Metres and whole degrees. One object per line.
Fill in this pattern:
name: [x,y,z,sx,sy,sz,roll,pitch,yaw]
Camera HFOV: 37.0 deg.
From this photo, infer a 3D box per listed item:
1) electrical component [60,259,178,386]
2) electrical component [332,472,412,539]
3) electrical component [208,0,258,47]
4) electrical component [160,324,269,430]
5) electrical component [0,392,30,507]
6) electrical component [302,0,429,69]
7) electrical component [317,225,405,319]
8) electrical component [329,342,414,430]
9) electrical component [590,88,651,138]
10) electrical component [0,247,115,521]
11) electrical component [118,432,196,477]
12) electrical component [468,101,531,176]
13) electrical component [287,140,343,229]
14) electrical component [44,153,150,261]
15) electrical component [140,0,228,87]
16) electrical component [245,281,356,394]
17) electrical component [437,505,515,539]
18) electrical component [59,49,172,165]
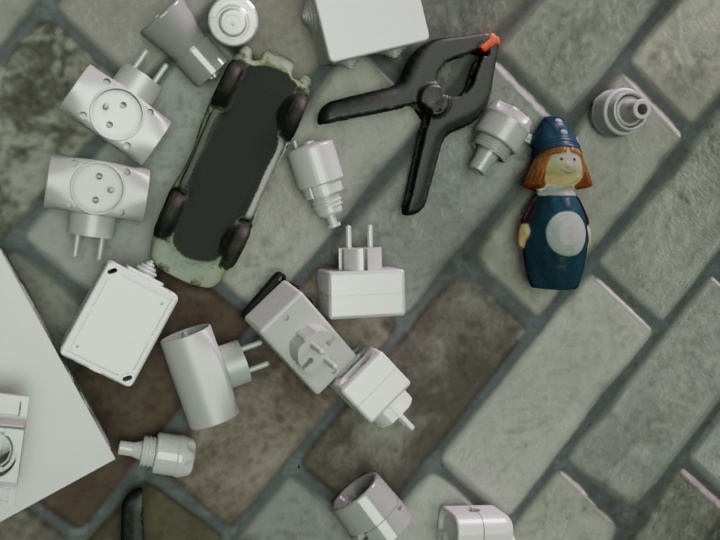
electrical component: [-0.189,0.034,0.855,0.062,0.061,0.096,29,86,-15]
electrical component: [0.009,0.208,0.925,0.055,0.055,0.047,-38,99,-10]
electrical component: [-0.101,-0.199,0.858,0.040,0.078,0.040,-2,106,-6]
electrical component: [-0.115,0.082,0.888,0.079,0.043,0.077,-20,99,-14]
electrical component: [-0.265,0.126,0.776,0.042,0.064,0.081,9,93,-15]
electrical component: [0.000,-0.222,0.896,0.100,0.048,0.099,-16,98,-14]
electrical component: [0.000,0.000,0.911,0.066,0.047,0.076,-2,94,-15]
electrical component: [0.018,0.107,0.914,0.047,0.066,0.076,-44,103,-8]
electrical component: [0.236,-0.141,0.958,0.043,0.062,0.043,-1,94,-15]
electrical component: [-0.283,0.086,0.834,0.105,0.060,0.186,-28,100,-12]
electrical component: [-0.167,0.150,0.883,0.061,0.035,0.035,11,91,-13]
electrical component: [0.118,-0.112,0.938,0.043,0.043,0.062,33,87,-15]
electrical component: [-0.033,-0.073,0.901,0.040,0.040,0.078,-19,99,-13]
electrical component: [-0.211,-0.047,0.853,0.077,0.044,0.079,8,92,-15]
electrical component: [-0.139,-0.180,0.866,0.044,0.044,0.065,-44,108,-8]
electrical component: [-0.041,0.061,0.879,0.047,0.076,0.083,-44,120,-9]
electrical component: [0.104,0.259,0.953,0.059,0.054,0.095,2,93,-15]
electrical component: [-0.183,-0.137,0.854,0.077,0.044,0.079,35,85,-15]
